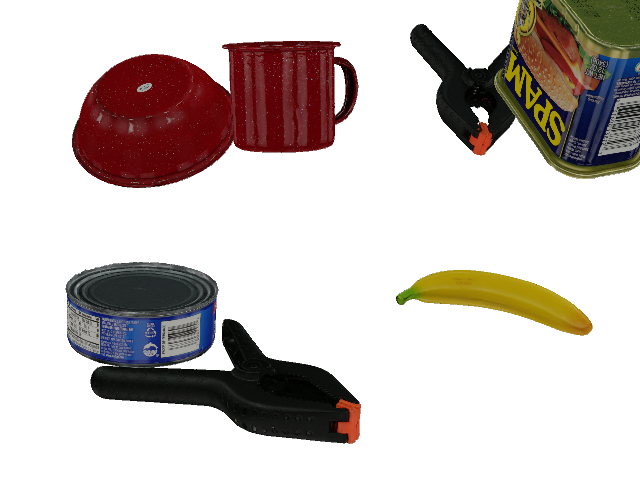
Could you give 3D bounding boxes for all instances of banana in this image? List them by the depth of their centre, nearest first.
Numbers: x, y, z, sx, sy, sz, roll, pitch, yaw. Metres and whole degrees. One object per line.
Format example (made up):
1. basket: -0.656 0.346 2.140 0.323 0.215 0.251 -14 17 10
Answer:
1. banana: 0.181 0.062 1.104 0.198 0.037 0.069 7 41 12

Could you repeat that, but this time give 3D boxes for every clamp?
1. clamp: -0.052 0.111 0.846 0.210 0.036 0.164 11 20 29
2. clamp: 0.142 -0.156 1.052 0.120 0.171 0.039 7 -44 5

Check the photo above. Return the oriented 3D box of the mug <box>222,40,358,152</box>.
1. mug: -0.020 -0.116 0.849 0.117 0.081 0.093 -10 16 -35

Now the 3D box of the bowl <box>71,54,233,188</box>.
1. bowl: -0.159 -0.124 0.996 0.162 0.162 0.055 0 -41 7

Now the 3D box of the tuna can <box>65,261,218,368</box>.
1. tuna can: -0.102 0.041 0.610 0.086 0.034 0.086 3 17 -1

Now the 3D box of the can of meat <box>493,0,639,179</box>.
1. can of meat: 0.143 -0.099 0.582 0.057 0.084 0.102 -10 48 -15
